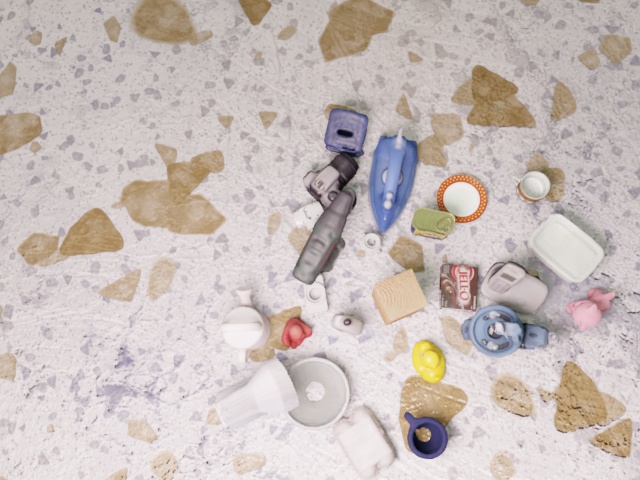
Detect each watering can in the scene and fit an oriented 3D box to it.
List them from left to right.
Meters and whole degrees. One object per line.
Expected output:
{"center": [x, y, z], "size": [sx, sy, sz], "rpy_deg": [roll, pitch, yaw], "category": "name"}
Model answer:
{"center": [-0.181, 0.199, 1.344], "size": [0.101, 0.194, 0.173], "rpy_deg": [-21, 78, -2], "category": "watering can"}

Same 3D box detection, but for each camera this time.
{"center": [0.046, -0.149, 1.454], "size": [0.143, 0.101, 0.137], "rpy_deg": [41, 83, 10], "category": "camera"}

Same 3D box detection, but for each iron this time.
{"center": [0.179, -0.148, 1.427], "size": [0.118, 0.141, 0.258], "rpy_deg": [9, 79, 5], "category": "iron"}

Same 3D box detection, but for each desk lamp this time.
{"center": [-0.147, 0.360, 1.300], "size": [0.203, 0.213, 0.118], "rpy_deg": [-27, 78, -3], "category": "desk lamp"}

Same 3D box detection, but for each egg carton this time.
{"center": [0.104, 0.474, 1.339], "size": [0.107, 0.069, 0.150], "rpy_deg": [-33, 79, -4], "category": "egg carton"}

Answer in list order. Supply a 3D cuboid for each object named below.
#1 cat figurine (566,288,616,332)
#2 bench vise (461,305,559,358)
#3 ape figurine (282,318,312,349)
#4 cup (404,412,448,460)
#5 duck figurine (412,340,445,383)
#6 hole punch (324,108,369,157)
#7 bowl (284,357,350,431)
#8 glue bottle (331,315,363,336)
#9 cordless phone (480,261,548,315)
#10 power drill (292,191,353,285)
{"center": [0.644, 0.162, 1.354], "size": [0.128, 0.118, 0.067], "rpy_deg": [-34, 79, -4], "category": "cat figurine"}
{"center": [0.441, 0.199, 1.304], "size": [0.207, 0.220, 0.121], "rpy_deg": [-11, 78, 0], "category": "bench vise"}
{"center": [-0.058, 0.224, 1.386], "size": [0.078, 0.092, 0.076], "rpy_deg": [-6, 78, 2], "category": "ape figurine"}
{"center": [0.234, 0.444, 1.326], "size": [0.092, 0.095, 0.117], "rpy_deg": [-42, 80, -6], "category": "cup"}
{"center": [0.262, 0.289, 1.362], "size": [0.077, 0.086, 0.104], "rpy_deg": [-21, 78, -2], "category": "duck figurine"}
{"center": [0.070, -0.277, 1.484], "size": [0.108, 0.091, 0.101], "rpy_deg": [13, 79, 5], "category": "hole punch"}
{"center": [-0.012, 0.363, 1.364], "size": [0.167, 0.075, 0.167], "rpy_deg": [0, 78, 3], "category": "bowl"}
{"center": [0.063, 0.197, 1.345], "size": [0.078, 0.173, 0.037], "rpy_deg": [13, 79, 6], "category": "glue bottle"}
{"center": [0.466, 0.105, 1.340], "size": [0.147, 0.185, 0.094], "rpy_deg": [24, 80, 7], "category": "cordless phone"}
{"center": [0.013, 0.005, 1.369], "size": [0.075, 0.208, 0.230], "rpy_deg": [27, 81, 8], "category": "power drill"}
